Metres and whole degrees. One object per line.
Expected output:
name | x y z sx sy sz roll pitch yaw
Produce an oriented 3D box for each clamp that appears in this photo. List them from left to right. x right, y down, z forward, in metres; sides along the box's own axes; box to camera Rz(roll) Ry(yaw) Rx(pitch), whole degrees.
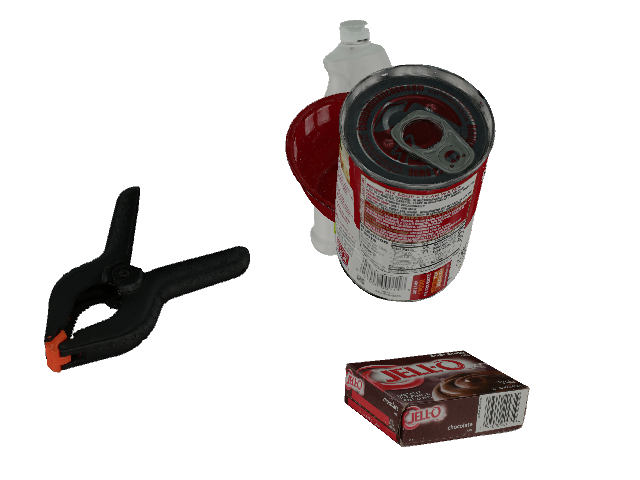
clamp | -0.149 0.026 0.795 0.120 0.039 0.171 32 49 27

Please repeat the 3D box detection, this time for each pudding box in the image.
pudding box | 0.087 0.118 0.816 0.113 0.039 0.090 -1 14 -27

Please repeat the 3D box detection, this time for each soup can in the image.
soup can | 0.041 -0.023 0.502 0.068 0.068 0.102 0 -33 0

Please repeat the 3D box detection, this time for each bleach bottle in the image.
bleach bottle | 0.034 -0.113 1.167 0.102 0.251 0.068 -8 25 -10

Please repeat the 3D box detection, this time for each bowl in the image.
bowl | 0.045 -0.058 0.949 0.162 0.162 0.055 0 -40 -13
